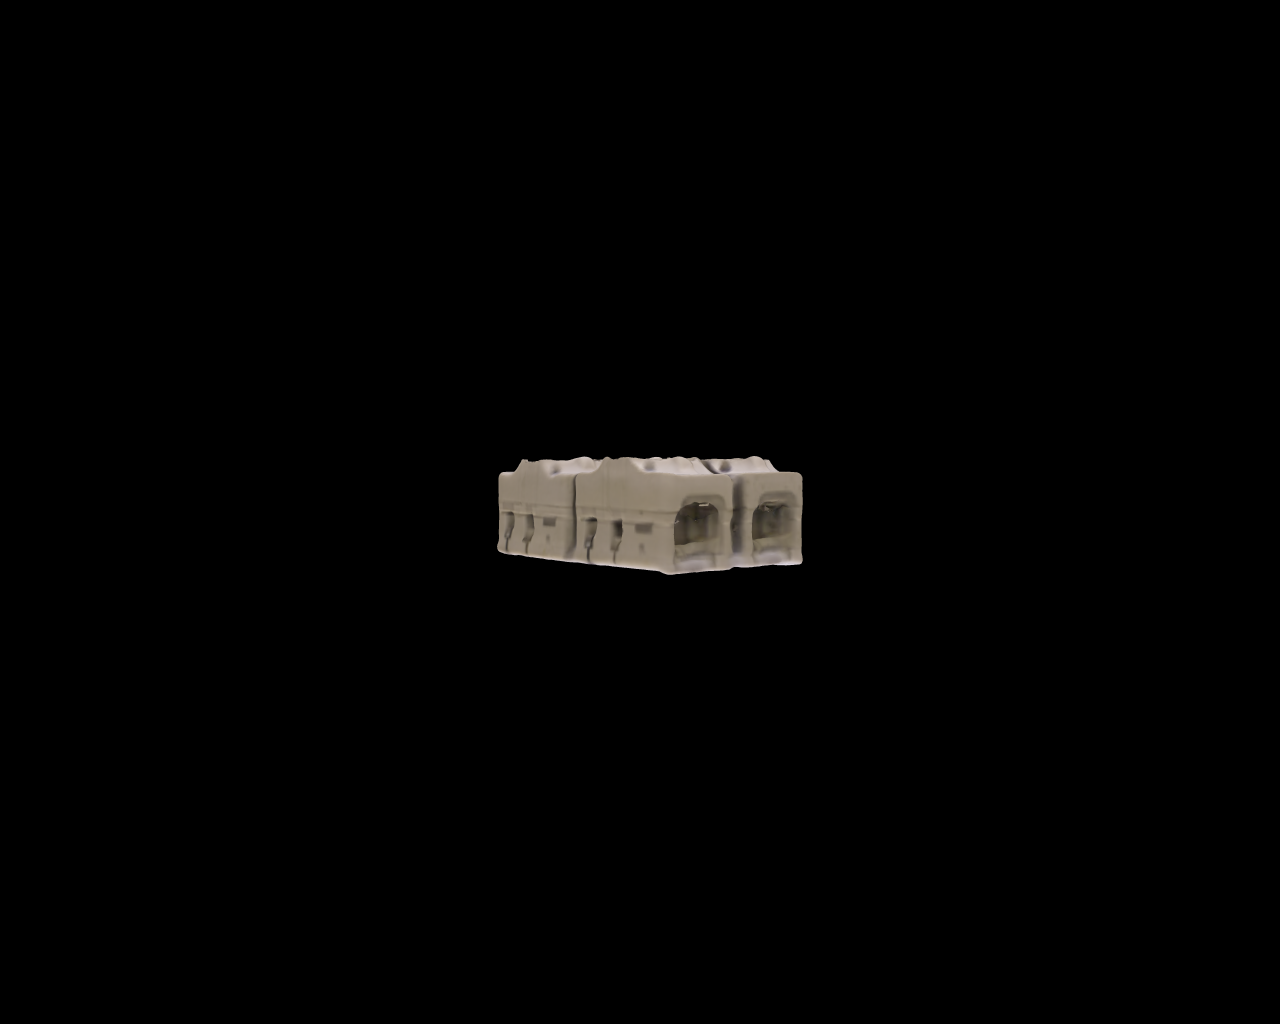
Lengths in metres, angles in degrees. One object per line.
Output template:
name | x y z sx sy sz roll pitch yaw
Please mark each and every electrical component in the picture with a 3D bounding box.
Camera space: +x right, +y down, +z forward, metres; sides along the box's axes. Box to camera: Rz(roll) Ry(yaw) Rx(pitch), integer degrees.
electrical component | 0.001 -0.003 0.650 0.105 0.060 0.186 -2 3 -36
